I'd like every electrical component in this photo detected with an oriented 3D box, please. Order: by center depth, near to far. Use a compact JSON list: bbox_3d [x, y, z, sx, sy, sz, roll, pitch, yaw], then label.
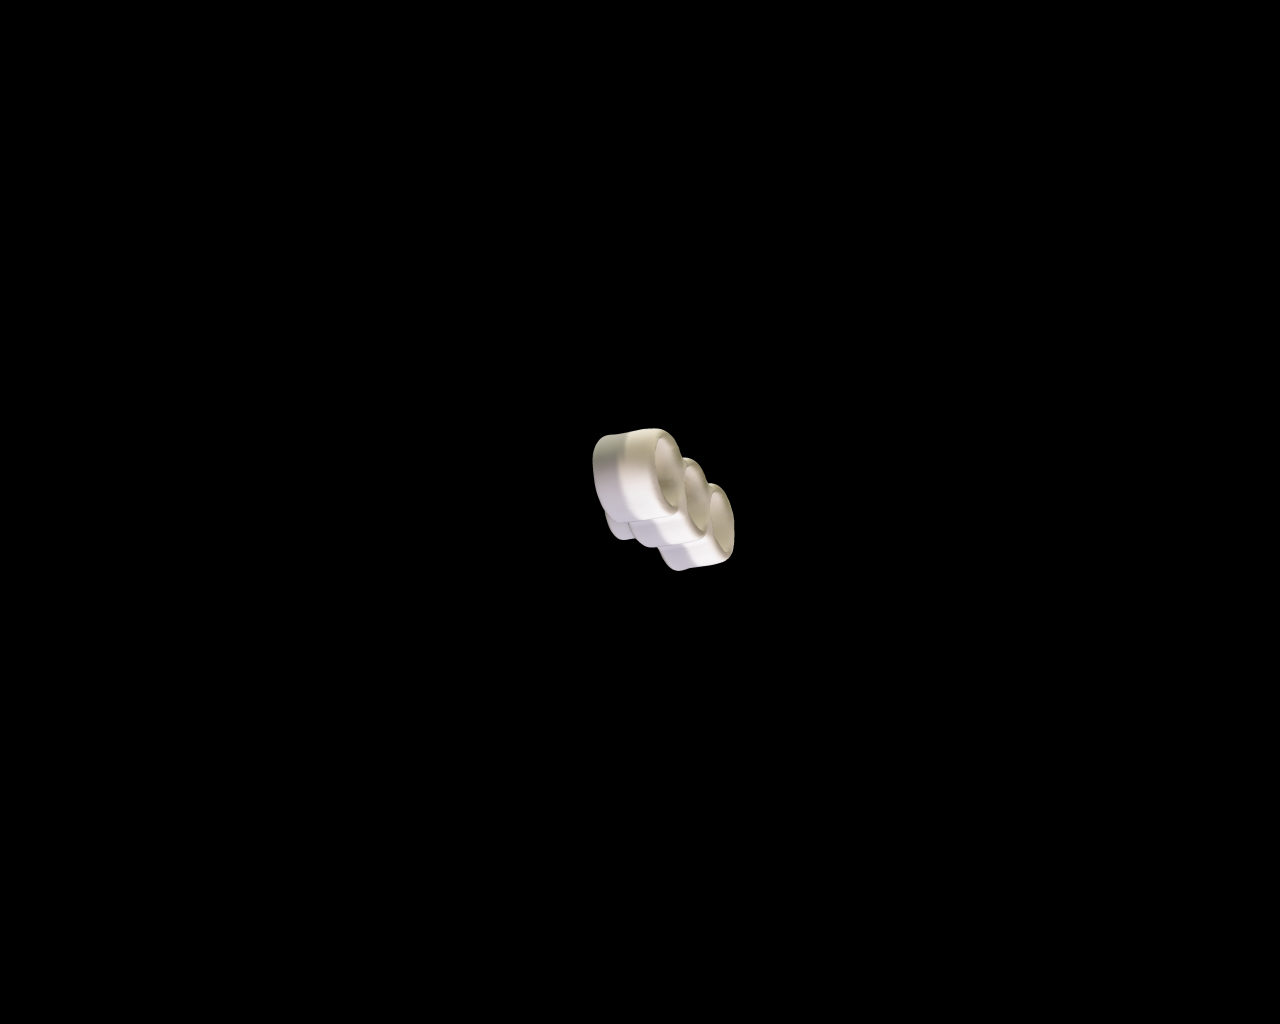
[{"bbox_3d":[0.001,-0.003,0.650,0.074,0.052,0.138,-9,-24,22],"label":"electrical component"}]
